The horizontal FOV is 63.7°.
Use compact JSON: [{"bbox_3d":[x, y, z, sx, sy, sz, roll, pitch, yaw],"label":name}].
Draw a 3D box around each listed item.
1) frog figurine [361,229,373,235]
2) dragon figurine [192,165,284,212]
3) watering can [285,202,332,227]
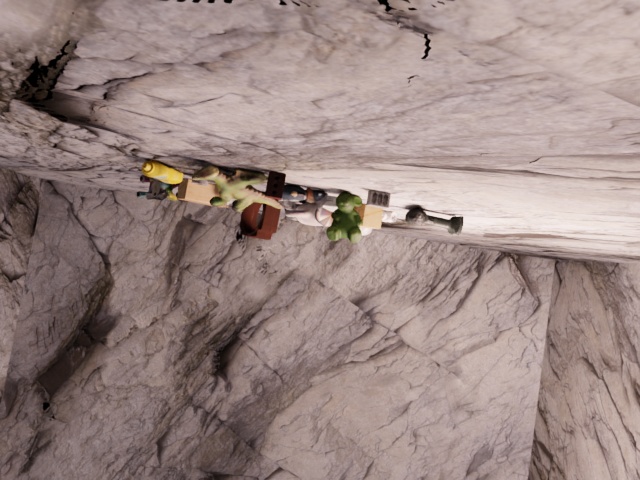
[{"bbox_3d":[0.170,-0.079,2.412,0.160,0.121,0.139,-3,-157,-29],"label":"frog figurine"},{"bbox_3d":[-0.234,-0.169,1.684,0.409,0.123,0.241,10,169,-35],"label":"dragon figurine"},{"bbox_3d":[0.007,-0.116,2.313,0.224,0.104,0.348,7,-174,44],"label":"watering can"}]
